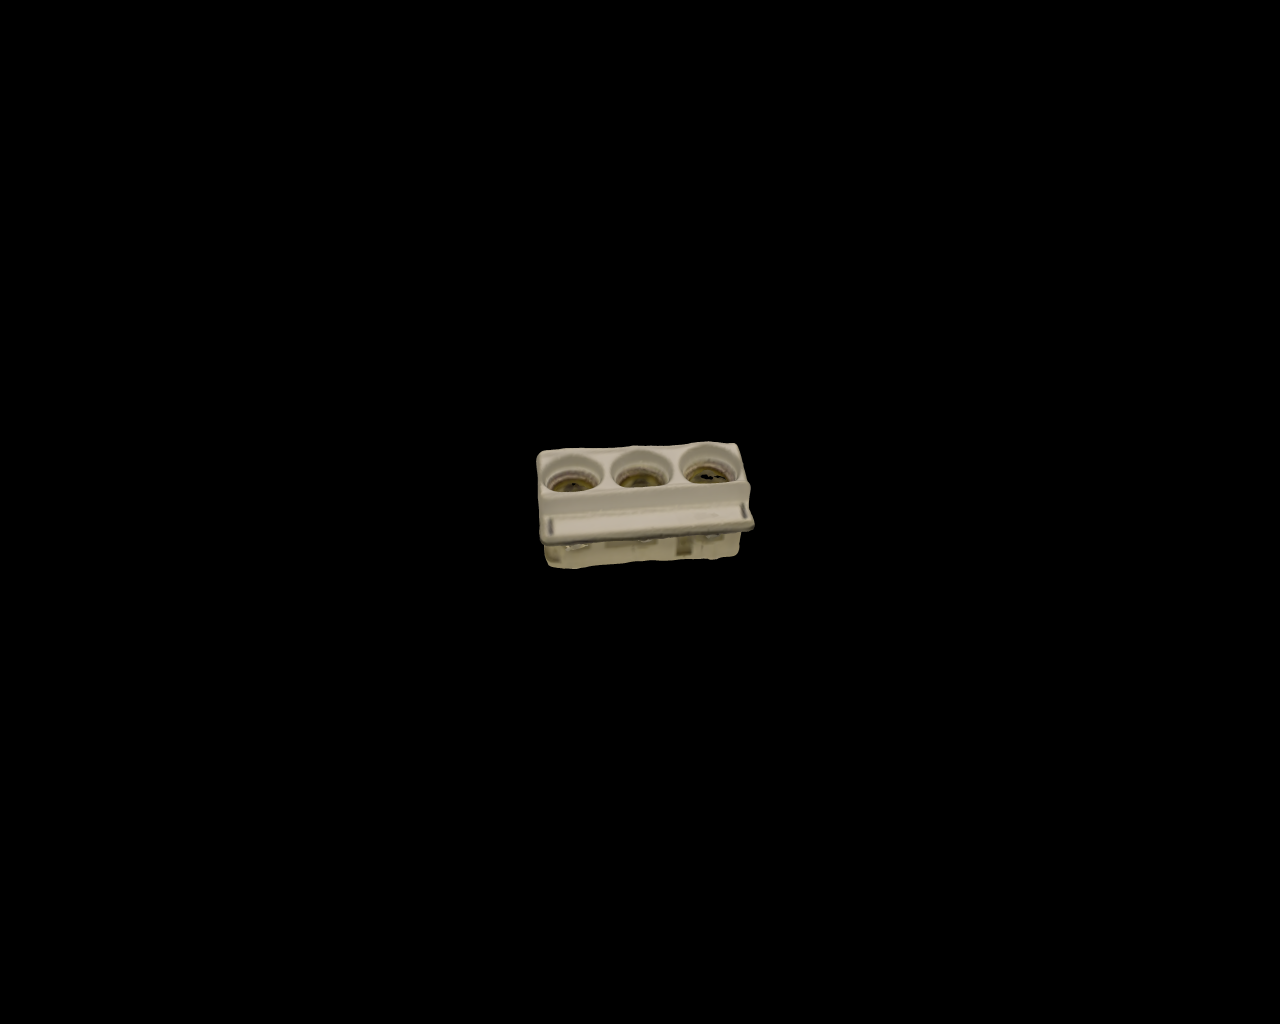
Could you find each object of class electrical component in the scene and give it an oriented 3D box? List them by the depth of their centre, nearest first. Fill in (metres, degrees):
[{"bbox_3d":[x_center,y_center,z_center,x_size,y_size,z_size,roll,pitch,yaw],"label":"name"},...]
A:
[{"bbox_3d":[0.001,-0.003,0.650,0.121,0.063,0.079,-4,39,-4],"label":"electrical component"}]
